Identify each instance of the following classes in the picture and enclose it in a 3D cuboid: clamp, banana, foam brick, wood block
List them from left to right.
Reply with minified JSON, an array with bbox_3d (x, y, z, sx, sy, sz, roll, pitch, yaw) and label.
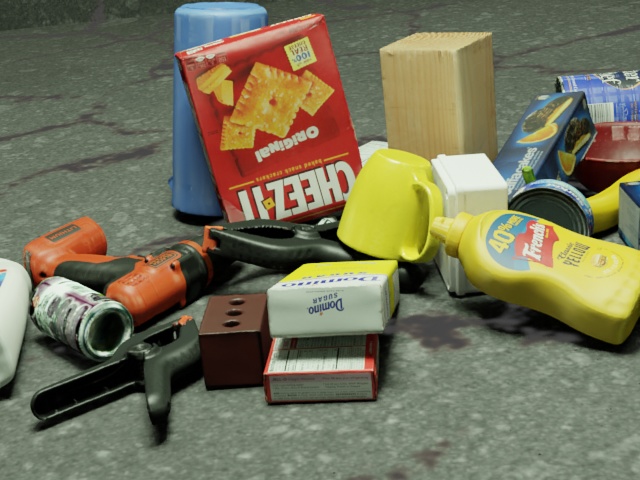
[{"bbox_3d":[-0.137,0.106,0.869,0.120,0.039,0.171,8,25,29],"label":"clamp"},{"bbox_3d":[-0.069,0.083,0.894,0.053,0.051,0.078,-4,20,3],"label":"foam brick"},{"bbox_3d":[-0.008,0.009,1.048,0.209,0.036,0.165,1,18,-22],"label":"clamp"},{"bbox_3d":[0.129,-0.108,1.123,0.091,0.206,0.090,7,24,32],"label":"wood block"},{"bbox_3d":[0.278,-0.039,1.093,0.197,0.070,0.037,-2,13,-39],"label":"banana"}]

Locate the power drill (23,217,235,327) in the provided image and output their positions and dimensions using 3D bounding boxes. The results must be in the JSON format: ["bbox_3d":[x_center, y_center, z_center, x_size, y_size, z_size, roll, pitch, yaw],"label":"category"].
[{"bbox_3d":[-0.192,0.020,1.086,0.188,0.057,0.184,8,25,34],"label":"power drill"}]

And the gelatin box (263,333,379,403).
[{"bbox_3d":[0.002,0.101,0.859,0.089,0.030,0.073,-4,22,6],"label":"gelatin box"}]

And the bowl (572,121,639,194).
[{"bbox_3d":[0.350,-0.090,1.229,0.162,0.055,0.162,-5,21,2],"label":"bowl"}]

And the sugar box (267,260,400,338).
[{"bbox_3d":[0.016,0.047,0.911,0.093,0.048,0.176,-3,2,8],"label":"sugar box"}]

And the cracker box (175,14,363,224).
[{"bbox_3d":[-0.050,-0.123,1.171,0.164,0.214,0.072,-17,14,-6],"label":"cracker box"}]

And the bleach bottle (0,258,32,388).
[{"bbox_3d":[-0.323,0.070,0.989,0.102,0.068,0.251,-16,18,-6],"label":"bleach bottle"}]

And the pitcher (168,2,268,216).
[{"bbox_3d":[-0.105,-0.154,1.261,0.149,0.243,0.145,-4,17,-13],"label":"pitcher"}]

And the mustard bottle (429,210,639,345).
[{"bbox_3d":[0.183,0.019,0.915,0.192,0.058,0.096,21,44,23],"label":"mustard bottle"}]

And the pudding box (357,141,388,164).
[{"bbox_3d":[0.071,-0.091,1.335,0.090,0.039,0.113,9,23,37],"label":"pudding box"}]

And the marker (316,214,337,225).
[{"bbox_3d":[-0.008,0.001,1.139,0.020,0.020,0.121,1,22,19],"label":"marker"}]

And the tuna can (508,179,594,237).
[{"bbox_3d":[0.218,-0.014,1.023,0.086,0.086,0.033,3,21,23],"label":"tuna can"}]

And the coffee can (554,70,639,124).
[{"bbox_3d":[0.372,-0.161,1.343,0.140,0.103,0.102,-4,21,6],"label":"coffee can"}]
